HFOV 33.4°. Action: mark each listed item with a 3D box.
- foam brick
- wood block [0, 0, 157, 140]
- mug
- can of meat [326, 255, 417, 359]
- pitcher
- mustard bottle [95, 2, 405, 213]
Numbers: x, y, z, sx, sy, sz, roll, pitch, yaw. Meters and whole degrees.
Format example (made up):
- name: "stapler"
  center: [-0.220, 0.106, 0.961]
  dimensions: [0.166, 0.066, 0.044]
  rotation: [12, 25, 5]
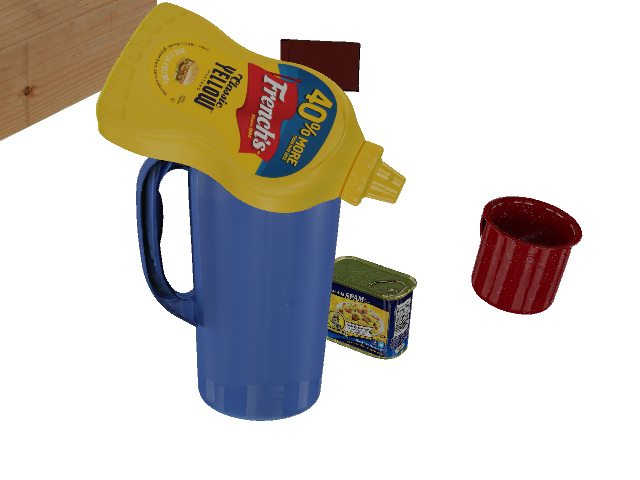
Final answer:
- name: "foam brick"
  center: [-0.001, -0.183, 1.118]
  dimensions: [0.078, 0.051, 0.053]
  rotation: [1, 11, -10]
- name: "wood block"
  center: [-0.243, -0.170, 0.916]
  dimensions: [0.090, 0.091, 0.205]
  rotation: [30, 42, 21]
- name: "mug"
  center: [0.185, 0.010, 1.017]
  dimensions: [0.093, 0.081, 0.117]
  rotation: [-6, 35, -26]
- name: "can of meat"
  center: [0.052, 0.075, 1.174]
  dimensions: [0.102, 0.084, 0.057]
  rotation: [19, 30, 29]
- name: "pitcher"
  center: [-0.059, 0.024, 0.899]
  dimensions: [0.149, 0.243, 0.144]
  rotation: [11, 20, 24]
- name: "mustard bottle"
  center: [-0.037, -0.071, 0.671]
  dimensions: [0.191, 0.096, 0.058]
  rotation: [25, -24, 3]
